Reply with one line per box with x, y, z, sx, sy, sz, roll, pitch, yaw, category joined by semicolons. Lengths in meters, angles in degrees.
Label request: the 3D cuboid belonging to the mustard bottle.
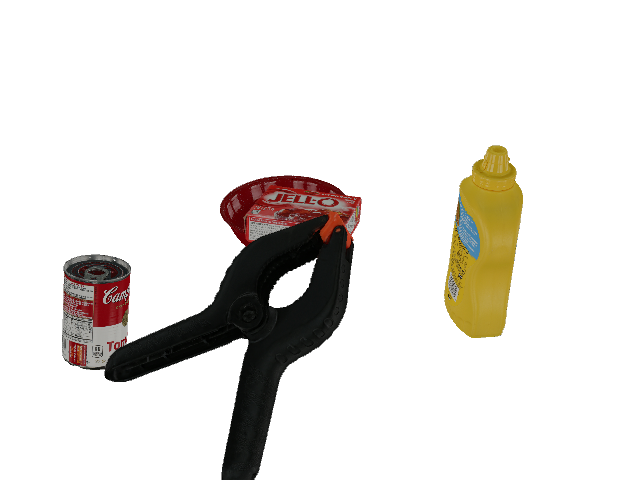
0.159;-0.005;1.035;0.058;0.192;0.096;-3;35;-7;mustard bottle

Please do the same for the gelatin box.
-0.015;-0.020;0.947;0.089;0.030;0.073;9;26;13;gelatin box

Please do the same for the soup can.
-0.233;0.074;1.104;0.068;0.102;0.068;6;20;-2;soup can

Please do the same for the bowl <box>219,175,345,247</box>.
-0.044;-0.021;1.337;0.162;0.055;0.162;-1;31;0;bowl

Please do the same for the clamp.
-0.035;0.061;0.633;0.120;0.171;0.039;47;-3;22;clamp
